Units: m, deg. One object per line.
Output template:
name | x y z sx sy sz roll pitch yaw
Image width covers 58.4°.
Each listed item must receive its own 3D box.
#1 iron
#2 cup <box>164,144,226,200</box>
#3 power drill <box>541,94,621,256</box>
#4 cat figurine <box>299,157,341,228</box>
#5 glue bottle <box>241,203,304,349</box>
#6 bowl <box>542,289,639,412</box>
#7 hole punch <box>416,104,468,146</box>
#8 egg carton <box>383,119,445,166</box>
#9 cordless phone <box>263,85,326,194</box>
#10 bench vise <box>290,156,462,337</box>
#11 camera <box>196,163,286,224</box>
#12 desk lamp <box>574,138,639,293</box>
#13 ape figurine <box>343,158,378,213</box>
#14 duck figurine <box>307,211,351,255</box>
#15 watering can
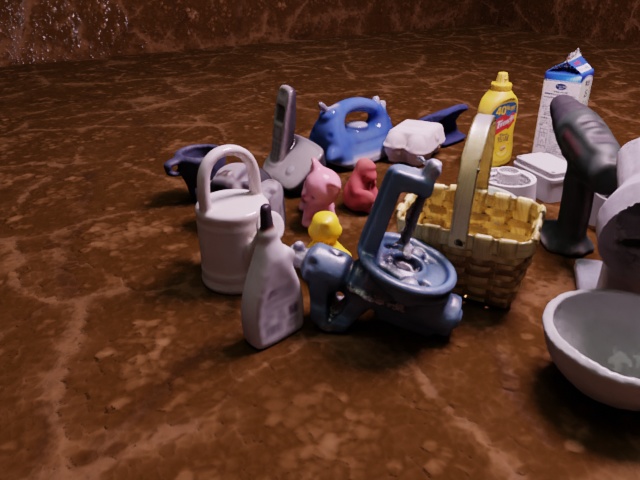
iron | 0.083 -0.247 1.240 0.259 0.141 0.118 -24 35 -38
cup | -0.224 -0.114 1.038 0.118 0.095 0.091 -24 35 -37
power drill | 0.384 -0.095 0.869 0.075 0.208 0.229 -1 27 0
cat figurine | -0.001 -0.087 0.957 0.067 0.118 0.127 -5 28 -8
glue bottle | -0.056 0.038 0.657 0.078 0.173 0.037 -23 35 -36
bowl | 0.313 0.123 0.596 0.167 0.075 0.167 0 27 0
hole punch | 0.284 -0.280 1.356 0.109 0.091 0.100 -25 36 -39
egg carton | 0.209 -0.216 1.256 0.107 0.069 0.151 14 31 25
cordless phone | -0.050 -0.192 1.087 0.094 0.185 0.147 -18 32 -30
bench vise | 0.064 0.013 0.653 0.207 0.220 0.121 -3 28 -4
camera | -0.118 -0.082 0.967 0.143 0.101 0.137 9 29 18
desk lamp | 0.377 -0.002 0.685 0.117 0.214 0.203 7 28 14
ape figurine | 0.078 -0.099 1.007 0.076 0.092 0.078 15 31 27
duck figurine | 0.008 0.003 0.819 0.077 0.086 0.104 -1 27 -2
watering can | -0.111 -0.031 0.769 0.172 0.194 0.101 13 31 25
